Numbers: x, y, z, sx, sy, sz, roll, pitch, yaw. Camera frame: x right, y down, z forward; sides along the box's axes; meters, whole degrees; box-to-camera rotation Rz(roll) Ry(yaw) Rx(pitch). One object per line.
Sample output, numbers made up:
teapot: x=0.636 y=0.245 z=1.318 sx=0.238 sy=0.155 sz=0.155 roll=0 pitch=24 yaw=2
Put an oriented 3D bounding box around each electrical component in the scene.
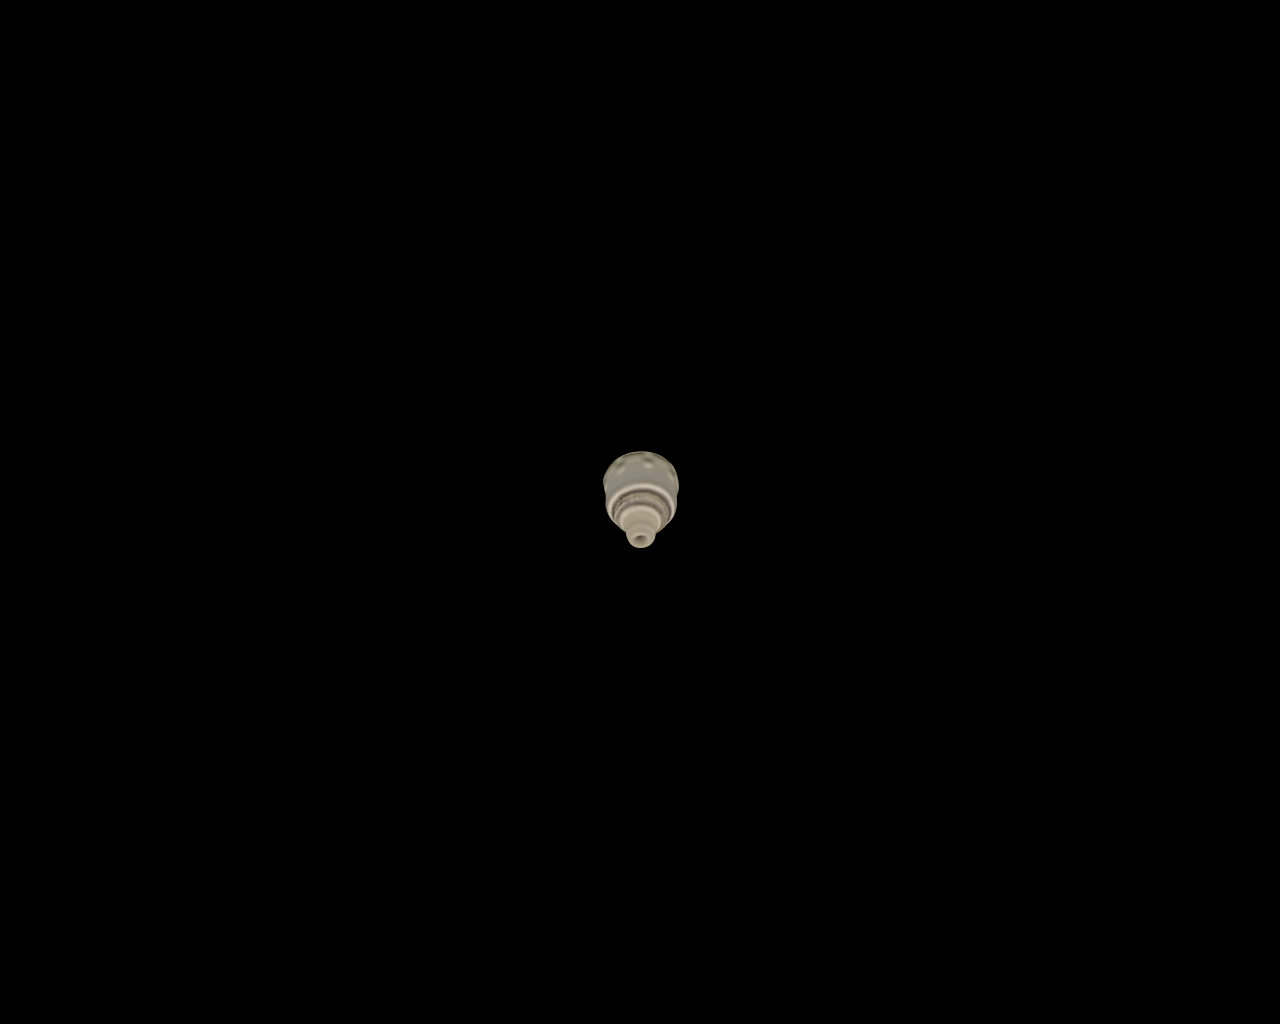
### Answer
electrical component: x=0.001 y=-0.003 z=0.650 sx=0.048 sy=0.048 sz=0.062 roll=0 pitch=41 yaw=0
